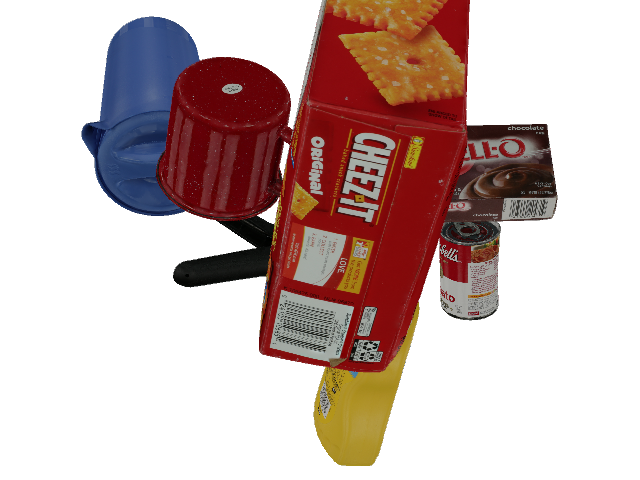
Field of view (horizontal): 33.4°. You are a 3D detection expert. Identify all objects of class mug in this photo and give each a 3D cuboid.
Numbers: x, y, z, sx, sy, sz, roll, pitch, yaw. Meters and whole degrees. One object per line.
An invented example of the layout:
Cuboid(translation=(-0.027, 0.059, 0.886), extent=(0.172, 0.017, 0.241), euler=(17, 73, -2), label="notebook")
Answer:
Cuboid(translation=(-0.056, -0.069, 0.749), extent=(0.117, 0.082, 0.093), euler=(28, 46, 13), label="mug")

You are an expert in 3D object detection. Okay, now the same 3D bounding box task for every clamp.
Cuboid(translation=(-0.044, 0.016, 1.059), extent=(0.210, 0.036, 0.164), euler=(16, 32, -1), label="clamp")

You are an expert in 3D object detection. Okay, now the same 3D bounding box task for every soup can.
Cuboid(translation=(0.168, 0.030, 1.203), extent=(0.068, 0.102, 0.068), euler=(-3, 29, 2), label="soup can")

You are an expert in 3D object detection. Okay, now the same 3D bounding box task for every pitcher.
Cuboid(translation=(-0.174, -0.145, 1.193), extent=(0.145, 0.149, 0.243), euler=(-19, 40, 5), label="pitcher")

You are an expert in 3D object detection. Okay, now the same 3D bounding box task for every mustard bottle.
Cuboid(translation=(0.040, 0.086, 0.868), extent=(0.058, 0.192, 0.096), euler=(5, 35, -11), label="mustard bottle")

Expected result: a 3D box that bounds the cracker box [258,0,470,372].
Cuboid(translation=(0.027, -0.067, 0.527), extent=(0.072, 0.213, 0.164), euler=(11, -44, -1), label="cracker box")

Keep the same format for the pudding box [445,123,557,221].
Cuboid(translation=(0.152, -0.062, 0.961), extent=(0.113, 0.090, 0.039), euler=(0, -37, 2), label="pudding box")
